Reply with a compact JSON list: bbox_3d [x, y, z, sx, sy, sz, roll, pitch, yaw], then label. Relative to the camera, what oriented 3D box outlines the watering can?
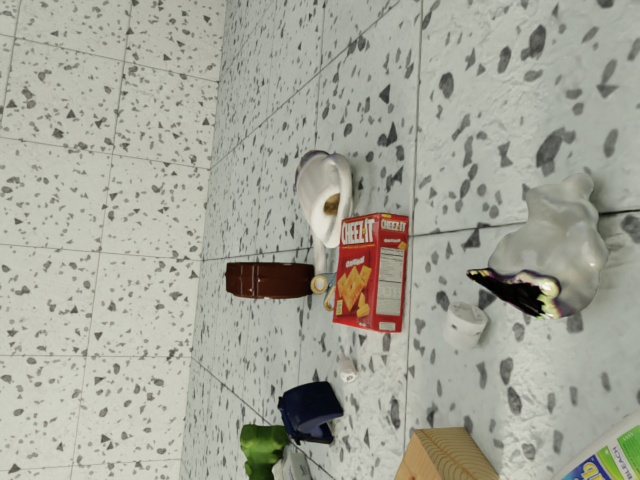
[{"bbox_3d":[0.004,-0.060,1.198,0.229,0.104,0.339,-114,30,-46],"label":"watering can"}]

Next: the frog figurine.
[{"bbox_3d":[0.268,0.006,0.597,0.161,0.122,0.136,-51,6,-19],"label":"frog figurine"}]
